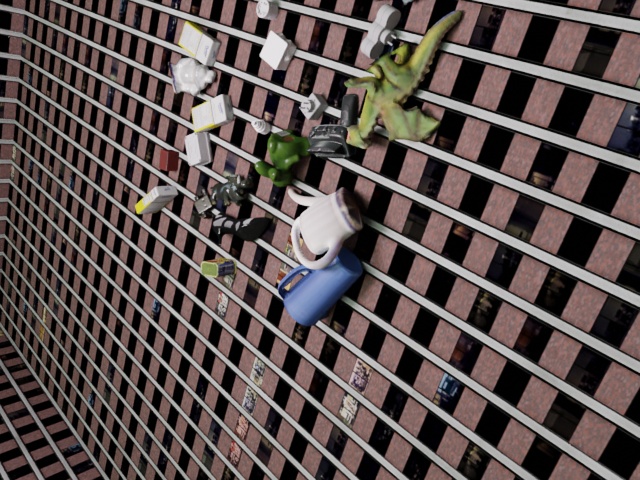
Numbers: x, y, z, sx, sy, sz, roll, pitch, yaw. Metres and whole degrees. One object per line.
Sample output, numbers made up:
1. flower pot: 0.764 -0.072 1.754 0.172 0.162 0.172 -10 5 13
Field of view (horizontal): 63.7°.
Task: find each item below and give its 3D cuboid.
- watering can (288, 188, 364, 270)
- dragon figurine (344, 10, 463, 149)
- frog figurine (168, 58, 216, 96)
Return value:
1. watering can: 0.004 -0.074 1.478 0.222 0.102 0.356 -31 46 18
2. dragon figurine: 0.220 -0.368 1.309 0.406 0.124 0.242 -27 95 26
3. frog figurine: -0.448 -0.591 1.854 0.159 0.122 0.139 -8 80 5
